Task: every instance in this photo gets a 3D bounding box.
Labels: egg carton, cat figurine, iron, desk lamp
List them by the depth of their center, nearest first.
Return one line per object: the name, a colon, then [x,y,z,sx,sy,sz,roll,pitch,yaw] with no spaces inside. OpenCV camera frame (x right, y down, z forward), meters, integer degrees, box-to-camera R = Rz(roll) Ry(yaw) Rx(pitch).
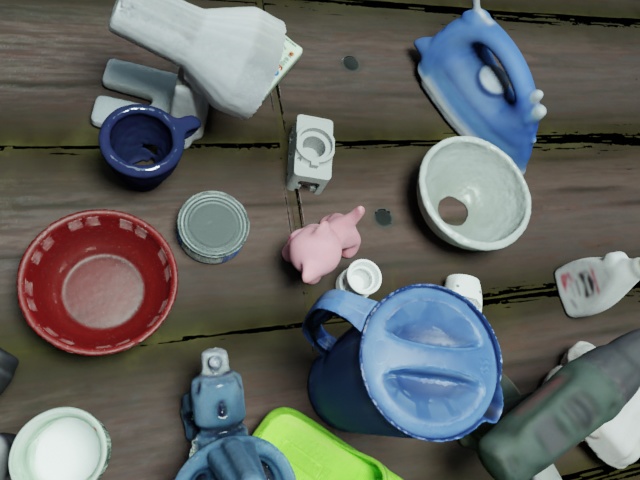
desk lamp: [-0.157,-0.194,0.657,0.203,0.213,0.118,11,68,-13]
cat figurine: [0.006,0.002,0.689,0.128,0.117,0.067,-39,85,-25]
egg carton: [0.365,0.214,0.748,0.107,0.069,0.150,-41,86,-25]
iron: [0.256,-0.227,0.835,0.119,0.141,0.258,-31,82,-24]

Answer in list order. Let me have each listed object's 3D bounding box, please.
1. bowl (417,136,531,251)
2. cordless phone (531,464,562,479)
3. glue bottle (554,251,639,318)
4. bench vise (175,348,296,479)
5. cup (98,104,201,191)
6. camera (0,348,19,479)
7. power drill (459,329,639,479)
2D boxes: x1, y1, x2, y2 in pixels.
bowl: [0.199,-0.055,0.792,0.168,0.074,0.167,6,69,-15]
cordless phone: [0.293,0.311,0.627,0.094,0.185,0.147,-24,79,-23]
glue bottle: [0.383,0.050,0.756,0.037,0.173,0.078,-9,73,-19]
bench vise: [-0.093,0.207,0.528,0.122,0.219,0.207,-24,79,-23]
cup: [-0.198,-0.104,0.678,0.118,0.095,0.091,-29,81,-24]
camera: [-0.339,0.163,0.535,0.143,0.100,0.137,32,65,-4]
power drill: [0.247,0.184,0.646,0.230,0.208,0.075,-32,82,-24]
